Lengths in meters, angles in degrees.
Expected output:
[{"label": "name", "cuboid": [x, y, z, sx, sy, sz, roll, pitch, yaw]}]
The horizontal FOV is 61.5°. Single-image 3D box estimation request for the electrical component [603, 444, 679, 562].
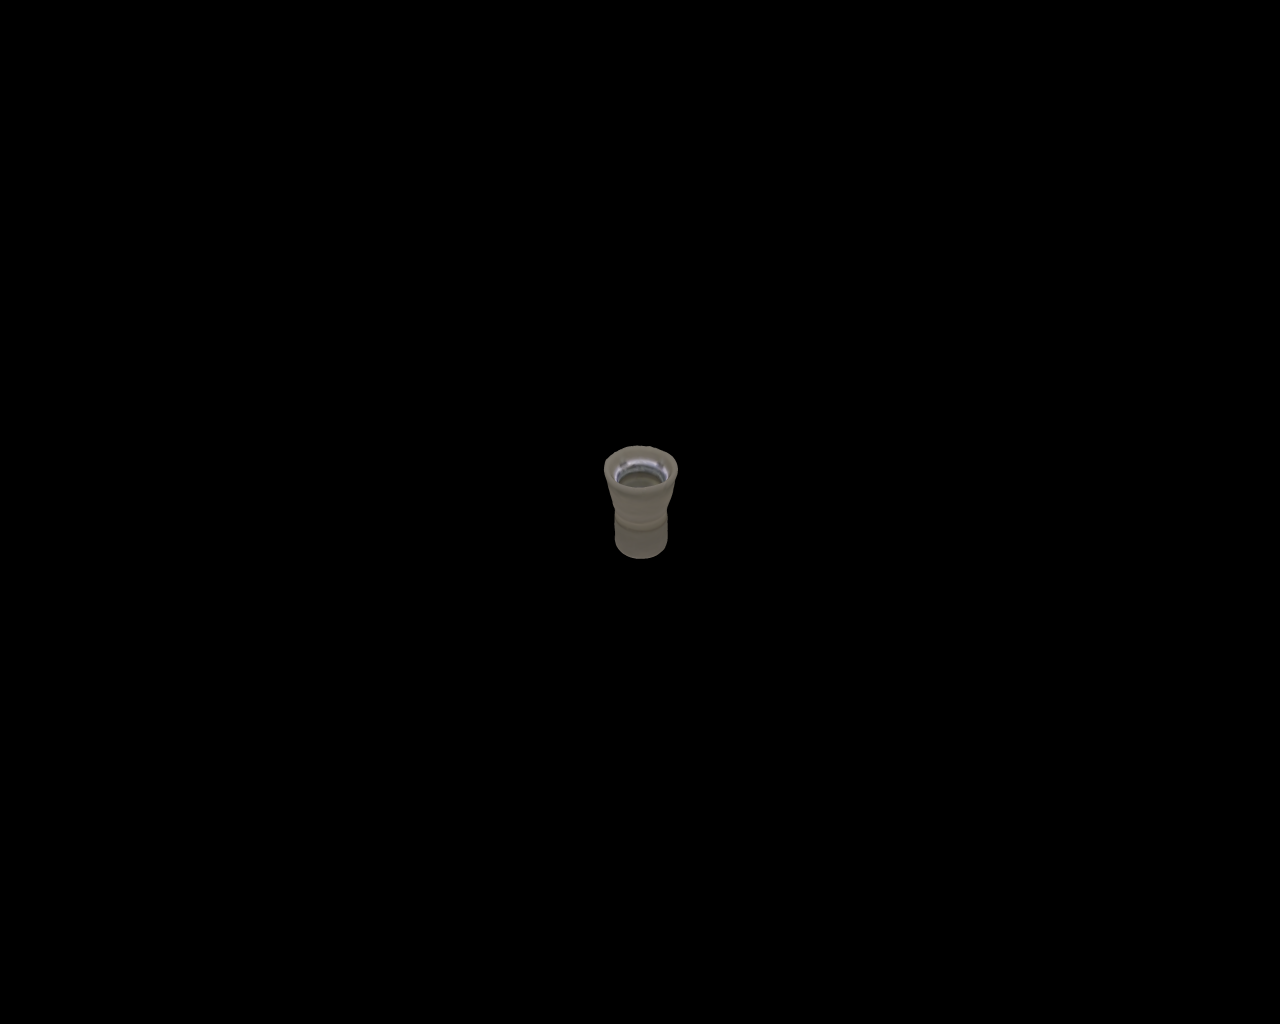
[{"label": "electrical component", "cuboid": [0.001, -0.003, 0.650, 0.044, 0.065, 0.044, 0, 41, 0]}]
